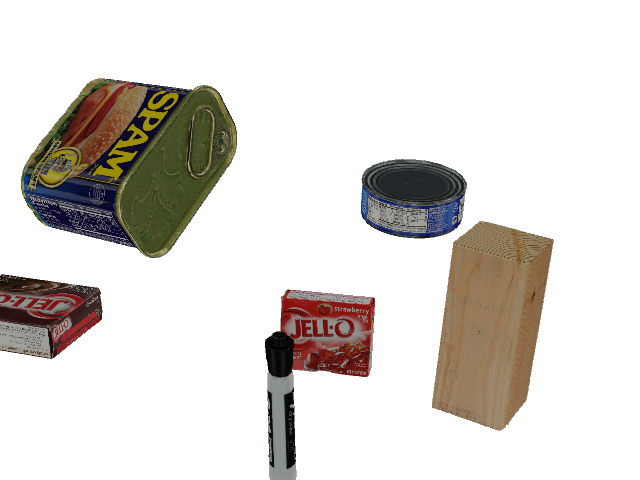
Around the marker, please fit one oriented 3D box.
[{"bbox_3d":[-0.026,0.111,0.705,0.020,0.121,0.020,0,31,0],"label":"marker"}]

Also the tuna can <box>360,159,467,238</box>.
[{"bbox_3d":[0.076,-0.035,0.877,0.086,0.034,0.086,2,28,-1],"label":"tuna can"}]

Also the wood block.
[{"bbox_3d":[0.194,0.095,1.209,0.090,0.206,0.090,16,24,25],"label":"wood block"}]

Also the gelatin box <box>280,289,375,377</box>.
[{"bbox_3d":[0.006,0.089,1.022,0.089,0.073,0.030,5,15,9],"label":"gelatin box"}]

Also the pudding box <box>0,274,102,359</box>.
[{"bbox_3d":[-0.274,0.069,0.992,0.114,0.039,0.090,5,20,18],"label":"pudding box"}]

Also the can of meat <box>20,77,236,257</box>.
[{"bbox_3d":[-0.111,-0.046,0.616,0.084,0.102,0.057,12,-34,32],"label":"can of meat"}]
